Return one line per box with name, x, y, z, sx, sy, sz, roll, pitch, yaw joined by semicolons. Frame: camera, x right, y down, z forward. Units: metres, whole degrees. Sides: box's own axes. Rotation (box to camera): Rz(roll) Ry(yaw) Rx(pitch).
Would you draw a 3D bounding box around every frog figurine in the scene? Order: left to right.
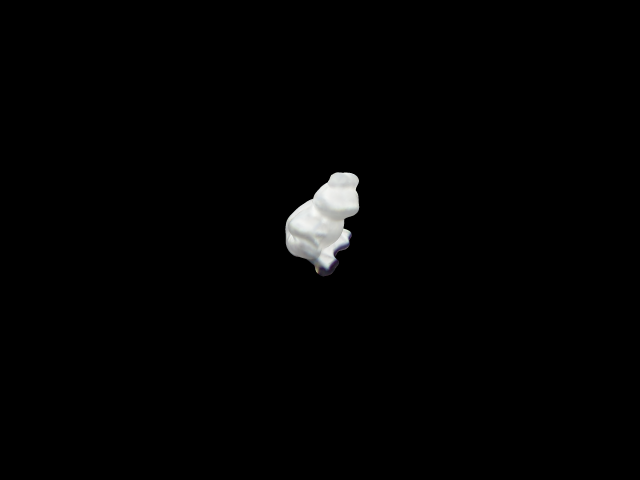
frog figurine;0.003;-0.043;0.850;0.124;0.155;0.139;30;48;32
